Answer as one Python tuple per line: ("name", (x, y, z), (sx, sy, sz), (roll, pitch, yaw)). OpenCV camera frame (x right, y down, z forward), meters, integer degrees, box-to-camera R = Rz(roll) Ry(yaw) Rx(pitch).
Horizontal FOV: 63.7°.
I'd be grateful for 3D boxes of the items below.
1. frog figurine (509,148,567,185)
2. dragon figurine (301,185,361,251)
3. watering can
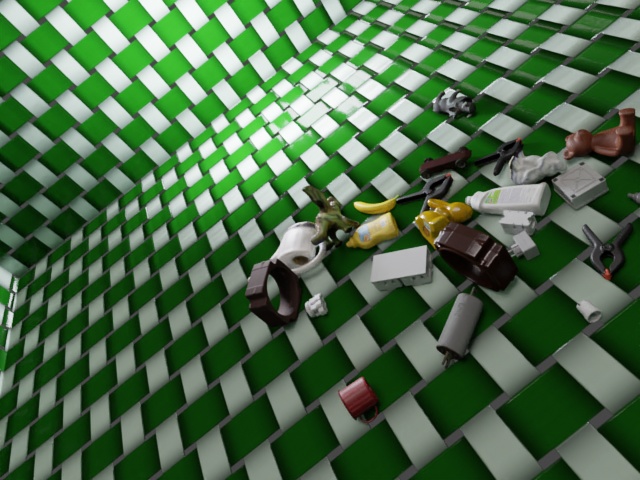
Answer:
("frog figurine", (0.676, -0.218, 1.590), (0.160, 0.121, 0.138), (17, 20, 33))
("dragon figurine", (0.006, -0.094, 1.860), (0.121, 0.411, 0.245), (-44, 76, 20))
("watering can", (-0.121, 0.050, 1.962), (0.345, 0.102, 0.230), (-16, 43, 27))
